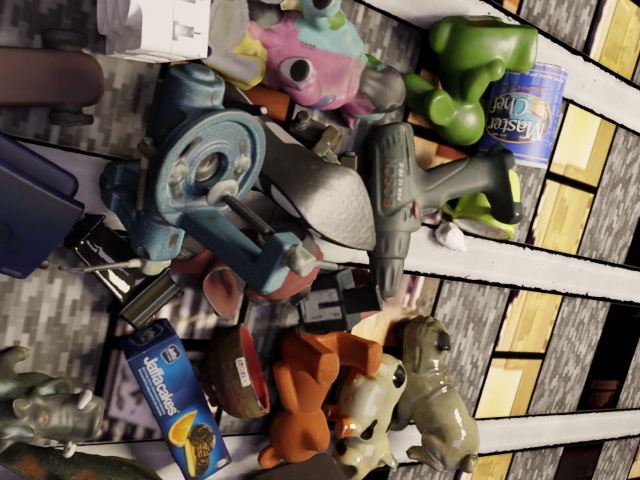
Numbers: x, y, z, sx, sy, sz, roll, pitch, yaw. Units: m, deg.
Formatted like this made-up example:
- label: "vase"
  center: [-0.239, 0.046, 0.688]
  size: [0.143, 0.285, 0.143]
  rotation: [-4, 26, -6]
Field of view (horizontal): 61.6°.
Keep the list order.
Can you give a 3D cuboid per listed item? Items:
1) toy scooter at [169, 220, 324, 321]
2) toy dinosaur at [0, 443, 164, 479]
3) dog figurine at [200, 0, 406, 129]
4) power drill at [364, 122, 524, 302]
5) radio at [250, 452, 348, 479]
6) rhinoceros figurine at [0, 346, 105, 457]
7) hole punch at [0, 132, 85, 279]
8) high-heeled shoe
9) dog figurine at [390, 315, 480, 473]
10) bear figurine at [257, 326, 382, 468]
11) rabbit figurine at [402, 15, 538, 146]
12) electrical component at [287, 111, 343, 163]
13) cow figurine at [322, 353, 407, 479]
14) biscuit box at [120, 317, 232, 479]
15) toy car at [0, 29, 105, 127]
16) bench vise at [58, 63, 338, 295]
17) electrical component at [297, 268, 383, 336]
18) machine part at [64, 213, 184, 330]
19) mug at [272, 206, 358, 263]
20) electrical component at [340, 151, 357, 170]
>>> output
- label: "toy scooter"
  center: [-0.084, 0.042, 0.617]
  size: [0.184, 0.075, 0.135]
  rotation: [2, 130, 9]
- label: "toy dinosaur"
  center: [-0.215, 0.313, 0.588]
  size: [0.192, 0.131, 0.404]
  rotation: [-29, 121, -11]
- label: "dog figurine"
  center: [-0.006, -0.195, 0.610]
  size: [0.219, 0.192, 0.108]
  rotation: [8, 98, -67]
- label: "power drill"
  center: [0.156, -0.044, 0.716]
  size: [0.207, 0.086, 0.232]
  rotation: [-7, 89, -2]
- label: "radio"
  center: [-0.031, 0.418, 0.760]
  size: [0.131, 0.073, 0.229]
  rotation: [-10, 120, -29]
- label: "rhinoceros figurine"
  center: [-0.307, 0.153, 0.515]
  size: [0.190, 0.112, 0.073]
  rotation: [19, 91, -26]
- label: "hole punch"
  center: [-0.291, -0.027, 0.489]
  size: [0.142, 0.092, 0.115]
  rotation: [35, 88, -37]
- label: "high-heeled shoe"
  center: [-0.045, -0.072, 0.592]
  size: [0.086, 0.145, 0.248]
  rotation: [-52, 125, -19]
- label: "dog figurine"
  center: [0.179, 0.225, 0.800]
  size: [0.121, 0.173, 0.190]
  rotation: [-17, 120, -38]
- label: "bear figurine"
  center: [-0.009, 0.216, 0.705]
  size: [0.120, 0.132, 0.195]
  rotation: [4, 96, -42]
- label: "rabbit figurine"
  center: [0.193, -0.201, 0.718]
  size: [0.159, 0.121, 0.170]
  rotation: [-14, 125, -24]
- label: "electrical component"
  center: [-0.005, -0.110, 0.635]
  size: [0.078, 0.102, 0.045]
  rotation: [26, 82, -12]
- label: "cow figurine"
  center: [0.072, 0.261, 0.795]
  size: [0.127, 0.086, 0.194]
  rotation: [18, 93, -28]
- label: "biscuit box"
  center: [-0.170, 0.194, 0.639]
  size: [0.063, 0.059, 0.202]
  rotation: [-26, 116, -23]
- label: "toy car"
  center: [-0.296, -0.144, 0.471]
  size: [0.202, 0.053, 0.089]
  rotation: [-9, 104, -33]
- label: "bench vise"
  center: [-0.104, -0.025, 0.483]
  size: [0.129, 0.241, 0.223]
  rotation: [-3, 126, -59]
- label: "electrical component"
  center: [0.023, 0.073, 0.663]
  size: [0.048, 0.119, 0.074]
  rotation: [-18, 93, -66]
- label: "machine part"
  center: [-0.215, 0.033, 0.581]
  size: [0.084, 0.039, 0.138]
  rotation: [-38, 121, -11]
- label: "mug"
  center: [-0.001, -0.002, 0.677]
  size: [0.107, 0.081, 0.109]
  rotation: [24, 96, -39]
- label: "electrical component"
  center: [0.035, -0.079, 0.672]
  size: [0.021, 0.094, 0.063]
  rotation: [4, 105, 5]
